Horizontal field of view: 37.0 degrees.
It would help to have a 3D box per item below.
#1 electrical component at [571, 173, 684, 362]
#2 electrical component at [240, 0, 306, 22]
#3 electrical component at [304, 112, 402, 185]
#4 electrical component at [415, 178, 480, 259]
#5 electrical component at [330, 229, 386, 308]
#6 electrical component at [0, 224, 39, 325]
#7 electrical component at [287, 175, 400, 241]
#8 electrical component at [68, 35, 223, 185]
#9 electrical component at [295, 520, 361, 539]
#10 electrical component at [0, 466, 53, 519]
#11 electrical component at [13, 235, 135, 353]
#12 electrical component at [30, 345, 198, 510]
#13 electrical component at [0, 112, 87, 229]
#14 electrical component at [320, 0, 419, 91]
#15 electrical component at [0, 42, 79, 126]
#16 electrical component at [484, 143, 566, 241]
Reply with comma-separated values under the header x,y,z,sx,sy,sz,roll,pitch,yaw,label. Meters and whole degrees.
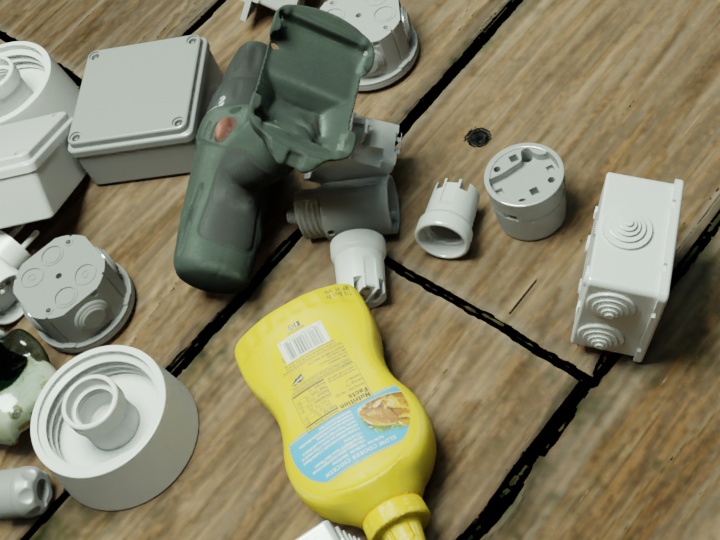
x,y,z,sx,sy,sz,roll,pitch,yaw,label
0.167,-0.002,0.680,0.048,0.099,0.099,12,61,9,electrical component
-0.073,-0.254,0.936,0.064,0.081,0.042,23,40,-1,electrical component
-0.005,-0.090,0.806,0.064,0.081,0.042,11,58,-10,electrical component
0.064,-0.038,0.771,0.040,0.040,0.046,6,53,21,electrical component
0.000,0.000,0.766,0.040,0.040,0.046,-11,60,10,electrical component
-0.288,-0.005,0.854,0.077,0.044,0.079,27,69,30,electrical component
-0.014,-0.044,0.796,0.081,0.043,0.043,-6,56,13,electrical component
-0.177,-0.133,0.897,0.109,0.056,0.108,-6,56,13,electrical component
-0.035,0.190,0.614,0.100,0.099,0.048,-33,67,-5,electrical component
-0.246,0.155,0.742,0.061,0.035,0.035,-9,55,14,electrical component
-0.216,0.018,0.813,0.080,0.051,0.080,-8,56,12,electrical component
-0.172,0.103,0.737,0.108,0.060,0.108,-8,56,12,electrical component
-0.289,-0.076,0.870,0.109,0.056,0.108,-11,26,10,electrical component
0.005,-0.191,0.883,0.080,0.051,0.080,-8,56,12,electrical component
-0.310,-0.153,0.949,0.108,0.060,0.108,-8,56,12,electrical component
0.119,-0.054,0.759,0.055,0.047,0.055,-8,56,12,electrical component
